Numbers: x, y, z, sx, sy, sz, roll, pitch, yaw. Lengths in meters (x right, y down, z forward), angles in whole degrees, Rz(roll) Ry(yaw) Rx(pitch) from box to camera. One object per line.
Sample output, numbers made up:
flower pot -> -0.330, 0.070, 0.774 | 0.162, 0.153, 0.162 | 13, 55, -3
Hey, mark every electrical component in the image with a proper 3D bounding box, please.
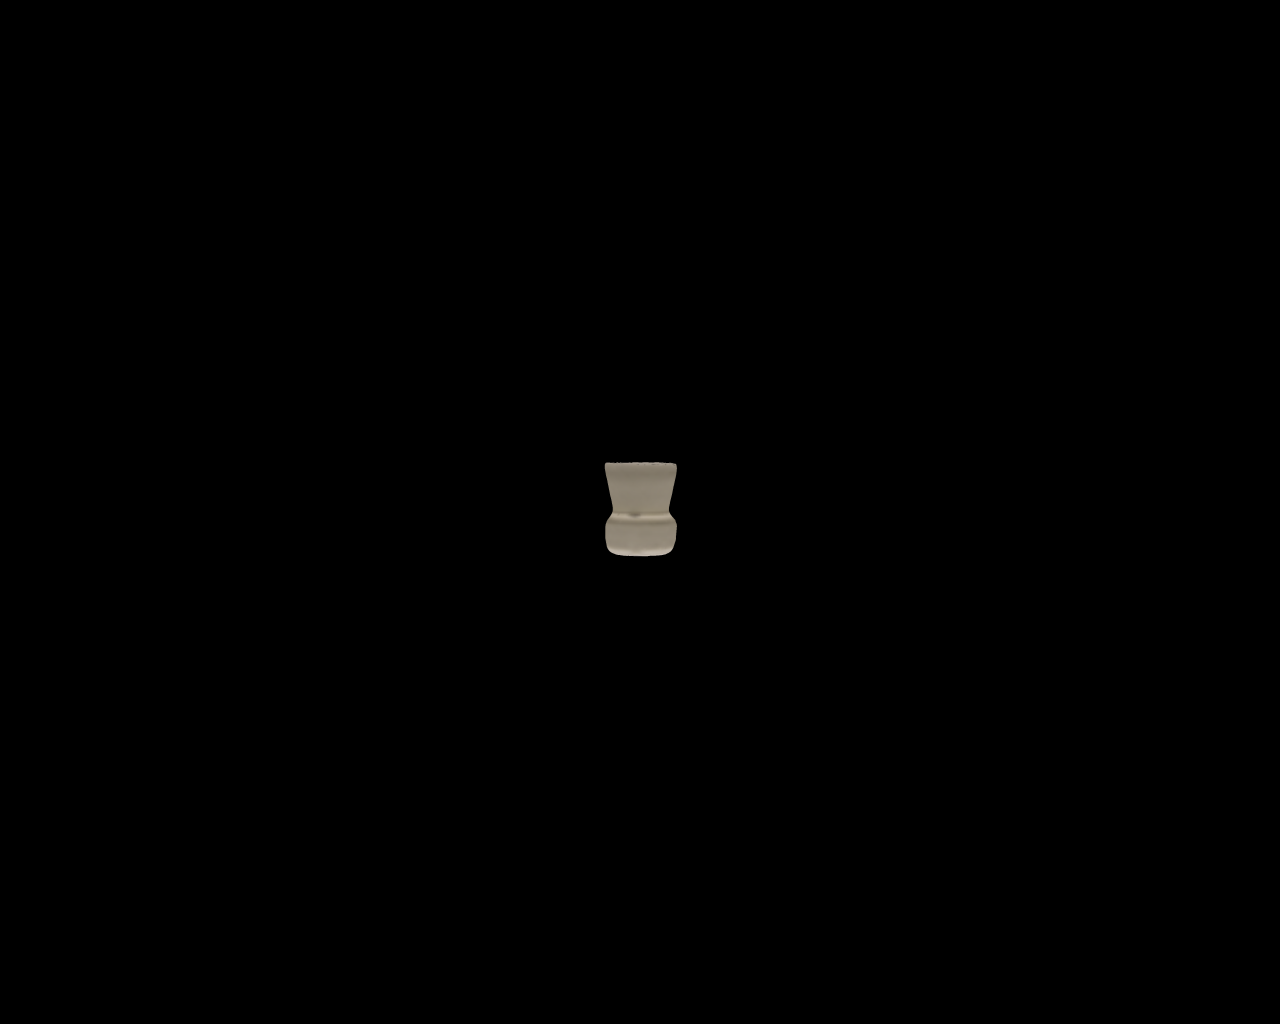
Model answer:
electrical component -> 0.001, -0.003, 0.650 | 0.045, 0.055, 0.045 | 0, 4, 0
